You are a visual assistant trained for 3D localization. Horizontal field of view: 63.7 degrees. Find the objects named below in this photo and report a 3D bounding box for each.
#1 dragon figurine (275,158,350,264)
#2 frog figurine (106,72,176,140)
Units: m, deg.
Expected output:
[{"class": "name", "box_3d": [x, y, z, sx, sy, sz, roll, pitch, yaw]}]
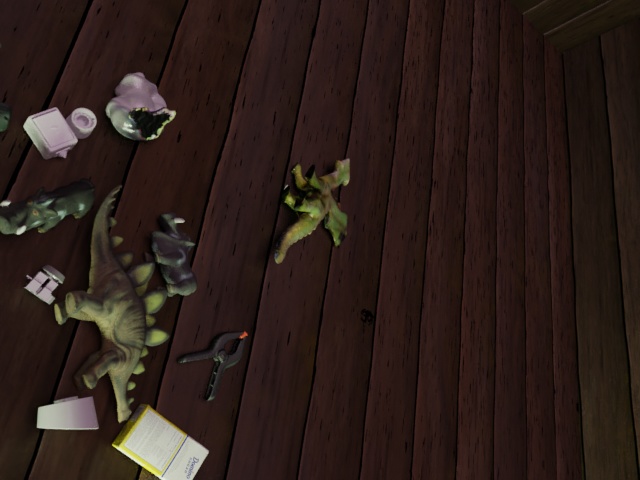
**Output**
[{"class": "dragon figurine", "box_3d": [0.004, -0.072, 1.430, 0.239, 0.121, 0.418, 37, 58, -36]}, {"class": "frog figurine", "box_3d": [-0.419, -0.305, 1.167, 0.139, 0.120, 0.162, -24, 58, -33]}]
